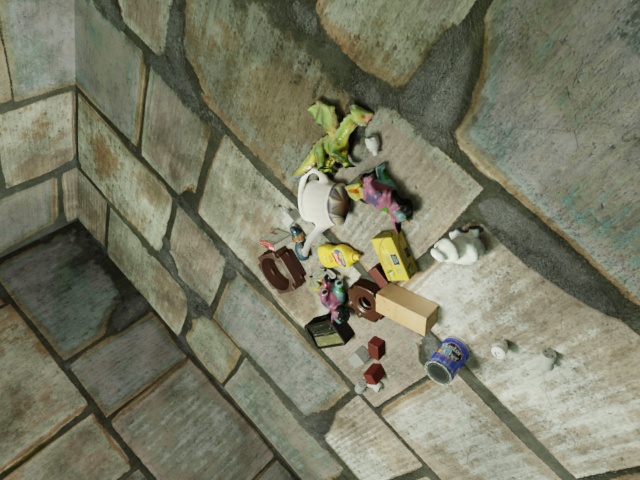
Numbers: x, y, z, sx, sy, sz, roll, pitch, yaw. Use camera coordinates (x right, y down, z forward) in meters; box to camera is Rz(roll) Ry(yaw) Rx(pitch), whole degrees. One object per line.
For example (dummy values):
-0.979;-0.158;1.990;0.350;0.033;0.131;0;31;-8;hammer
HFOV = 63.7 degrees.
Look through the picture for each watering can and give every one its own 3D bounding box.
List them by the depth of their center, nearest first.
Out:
0.006;-0.095;1.879;0.225;0.105;0.344;10;105;44;watering can

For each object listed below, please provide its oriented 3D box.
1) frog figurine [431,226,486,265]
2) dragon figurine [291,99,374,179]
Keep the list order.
0.409;0.036;1.533;0.138;0.162;0.120;13;128;40;frog figurine
0.016;-0.347;1.728;0.408;0.123;0.243;-7;91;44;dragon figurine
